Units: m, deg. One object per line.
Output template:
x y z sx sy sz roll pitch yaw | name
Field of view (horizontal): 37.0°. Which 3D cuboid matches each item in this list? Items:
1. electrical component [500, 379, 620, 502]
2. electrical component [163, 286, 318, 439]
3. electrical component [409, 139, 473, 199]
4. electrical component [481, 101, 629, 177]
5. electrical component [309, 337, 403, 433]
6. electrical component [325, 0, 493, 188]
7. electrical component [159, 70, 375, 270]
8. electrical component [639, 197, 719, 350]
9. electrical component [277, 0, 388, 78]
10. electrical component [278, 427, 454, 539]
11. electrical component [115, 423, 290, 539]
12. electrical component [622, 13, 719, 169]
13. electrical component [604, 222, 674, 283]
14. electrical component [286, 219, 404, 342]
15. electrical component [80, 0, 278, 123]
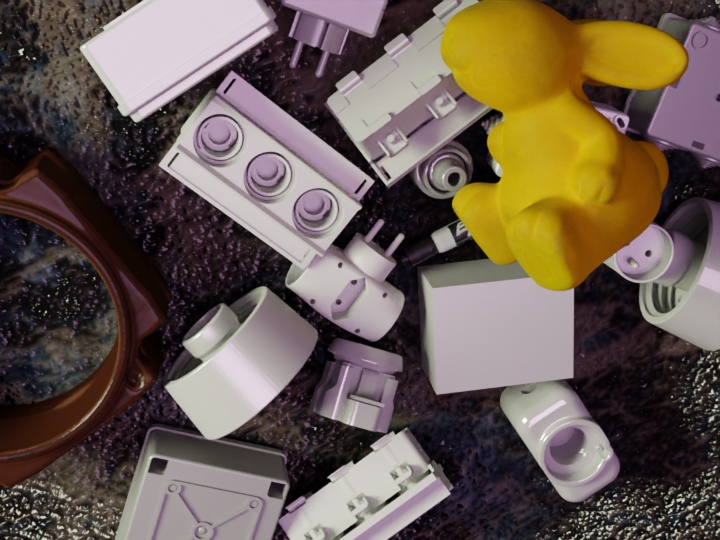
0.157 0.130 0.839 0.054 0.059 0.095 -34 110 2 | electrical component
-0.089 0.058 0.751 0.108 0.108 0.060 -41 104 5 | electrical component
0.059 -0.070 0.755 0.043 0.062 0.043 -3 108 -9 | electrical component
0.132 -0.094 0.764 0.096 0.061 0.061 12 106 -5 | electrical component
-0.001 0.084 0.792 0.058 0.078 0.057 17 85 -15 | electrical component
0.042 -0.126 0.726 0.121 0.063 0.078 -37 69 3 | electrical component
-0.064 -0.069 0.734 0.121 0.063 0.078 36 99 -18 | electrical component
0.246 -0.002 0.788 0.060 0.108 0.108 20 104 -9 | electrical component
-0.024 -0.168 0.717 0.066 0.047 0.076 17 104 -15 | electrical component
0.003 0.178 0.822 0.121 0.079 0.063 -36 81 3 | electrical component
-0.120 0.182 0.810 0.109 0.056 0.108 15 105 -14 | electrical component
0.249 -0.128 0.775 0.100 0.048 0.099 17 104 -14 | electrical component
0.179 -0.030 0.780 0.079 0.077 0.043 25 103 -12 | electrical component
0.000 0.000 0.778 0.077 0.043 0.079 34 100 -18 | electrical component
-0.112 -0.150 0.676 0.109 0.108 0.056 -33 108 2 | electrical component
